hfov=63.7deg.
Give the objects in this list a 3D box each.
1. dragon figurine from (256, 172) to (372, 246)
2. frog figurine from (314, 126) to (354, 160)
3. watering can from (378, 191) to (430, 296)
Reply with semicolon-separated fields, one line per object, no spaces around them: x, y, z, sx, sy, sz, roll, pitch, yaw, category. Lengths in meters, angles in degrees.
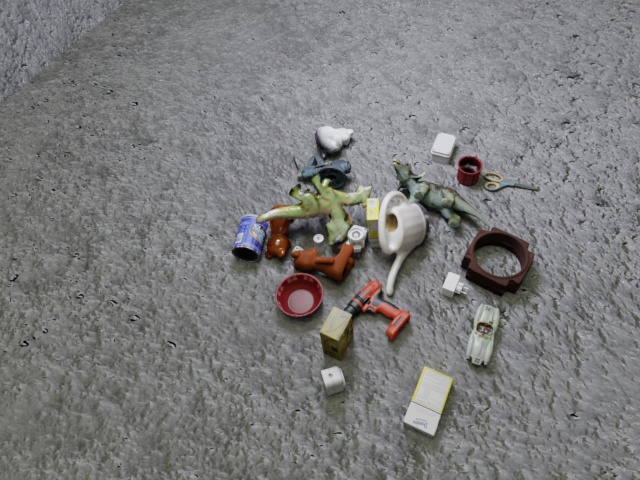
0.005;-0.090;1.793;0.414;0.120;0.244;-35;78;-17;dragon figurine
0.062;-0.419;2.098;0.159;0.120;0.140;-25;37;2;frog figurine
0.279;0.002;1.757;0.226;0.345;0.104;-11;11;-42;watering can
